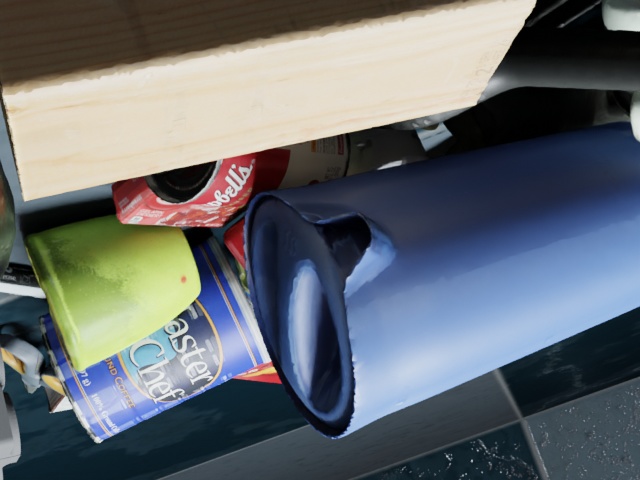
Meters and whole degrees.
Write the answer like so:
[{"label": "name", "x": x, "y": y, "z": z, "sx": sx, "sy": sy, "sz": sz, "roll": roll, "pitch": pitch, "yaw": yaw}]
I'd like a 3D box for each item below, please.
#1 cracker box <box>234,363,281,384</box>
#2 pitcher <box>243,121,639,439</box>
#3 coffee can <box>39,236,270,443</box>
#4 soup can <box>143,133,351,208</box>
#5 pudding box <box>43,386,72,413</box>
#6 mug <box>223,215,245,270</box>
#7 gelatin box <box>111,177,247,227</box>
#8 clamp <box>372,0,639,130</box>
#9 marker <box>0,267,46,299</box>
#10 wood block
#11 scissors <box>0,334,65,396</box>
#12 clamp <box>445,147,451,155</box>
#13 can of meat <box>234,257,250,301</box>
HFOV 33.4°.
[{"label": "cracker box", "x": 0.010, "y": 0.080, "z": 1.011, "sx": 0.164, "sy": 0.072, "sz": 0.213, "roll": -24, "pitch": 162, "yaw": 17}, {"label": "pitcher", "x": 0.085, "y": 0.015, "z": 0.603, "sx": 0.242, "sy": 0.145, "sz": 0.149, "roll": -16, "pitch": -161, "yaw": -22}, {"label": "coffee can", "x": -0.119, "y": 0.072, "z": 0.782, "sx": 0.140, "sy": 0.103, "sz": 0.103, "roll": -25, "pitch": 162, "yaw": -7}, {"label": "soup can", "x": -0.040, "y": -0.051, "z": 0.591, "sx": 0.102, "sy": 0.068, "sz": 0.069, "roll": 1, "pitch": 153, "yaw": -48}, {"label": "pudding box", "x": -0.196, "y": 0.119, "z": 0.976, "sx": 0.089, "sy": 0.039, "sz": 0.114, "roll": -5, "pitch": 156, "yaw": -32}, {"label": "mug", "x": -0.005, "y": 0.001, "z": 0.707, "sx": 0.093, "sy": 0.081, "sz": 0.117, "roll": -41, "pitch": -174, "yaw": -36}, {"label": "gelatin box", "x": -0.073, "y": -0.036, "z": 0.661, "sx": 0.089, "sy": 0.030, "sz": 0.073, "roll": 2, "pitch": 152, "yaw": -47}, {"label": "clamp", "x": 0.090, "y": -0.094, "z": 0.532, "sx": 0.210, "sy": 0.164, "sz": 0.036, "roll": -18, "pitch": 119, "yaw": 21}, {"label": "marker", "x": -0.221, "y": 0.025, "z": 0.710, "sx": 0.020, "sy": 0.020, "sz": 0.121, "roll": -27, "pitch": 160, "yaw": 23}, {"label": "wood block", "x": -0.031, "y": -0.094, "z": 0.440, "sx": 0.205, "sy": 0.091, "sz": 0.090, "roll": -13, "pitch": 160, "yaw": -15}, {"label": "scissors", "x": -0.231, "y": 0.125, "z": 0.916, "sx": 0.096, "sy": 0.016, "sz": 0.202, "roll": 26, "pitch": 159, "yaw": 7}, {"label": "clamp", "x": 0.094, "y": -0.032, "z": 0.774, "sx": 0.171, "sy": 0.120, "sz": 0.039, "roll": -43, "pitch": -165, "yaw": 10}, {"label": "can of meat", "x": -0.015, "y": 0.024, "z": 0.850, "sx": 0.102, "sy": 0.057, "sz": 0.084, "roll": -18, "pitch": 160, "yaw": -3}]
